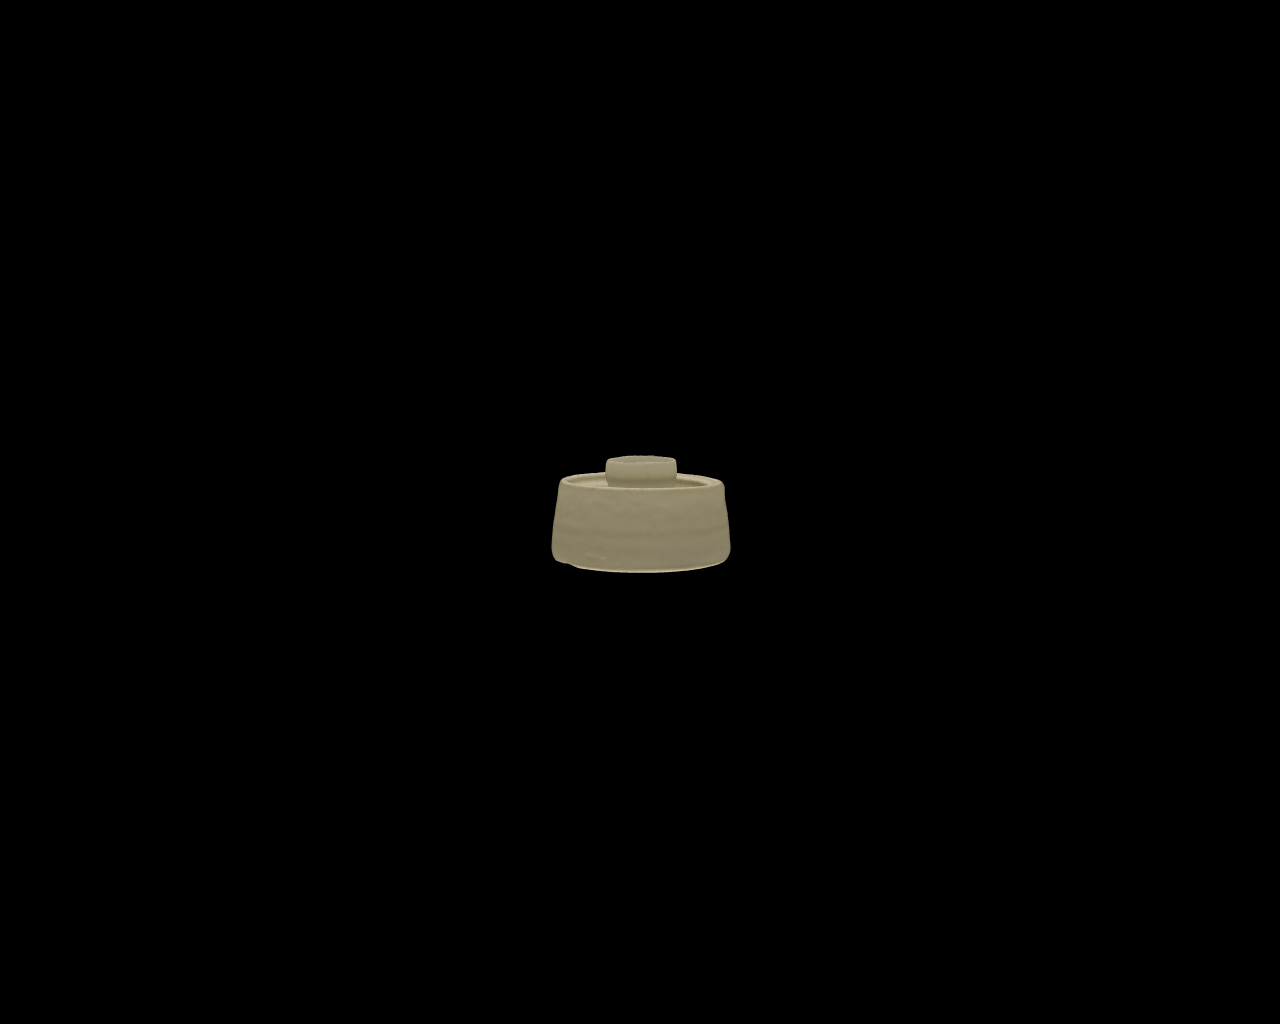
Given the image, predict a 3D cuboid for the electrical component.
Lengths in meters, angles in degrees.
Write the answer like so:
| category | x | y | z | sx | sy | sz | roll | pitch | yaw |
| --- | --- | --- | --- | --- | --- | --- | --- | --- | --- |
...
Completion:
| category | x | y | z | sx | sy | sz | roll | pitch | yaw |
| --- | --- | --- | --- | --- | --- | --- | --- | --- | --- |
| electrical component | 0.001 | -0.003 | 0.650 | 0.108 | 0.060 | 0.108 | 0 | 8 | 0 |
